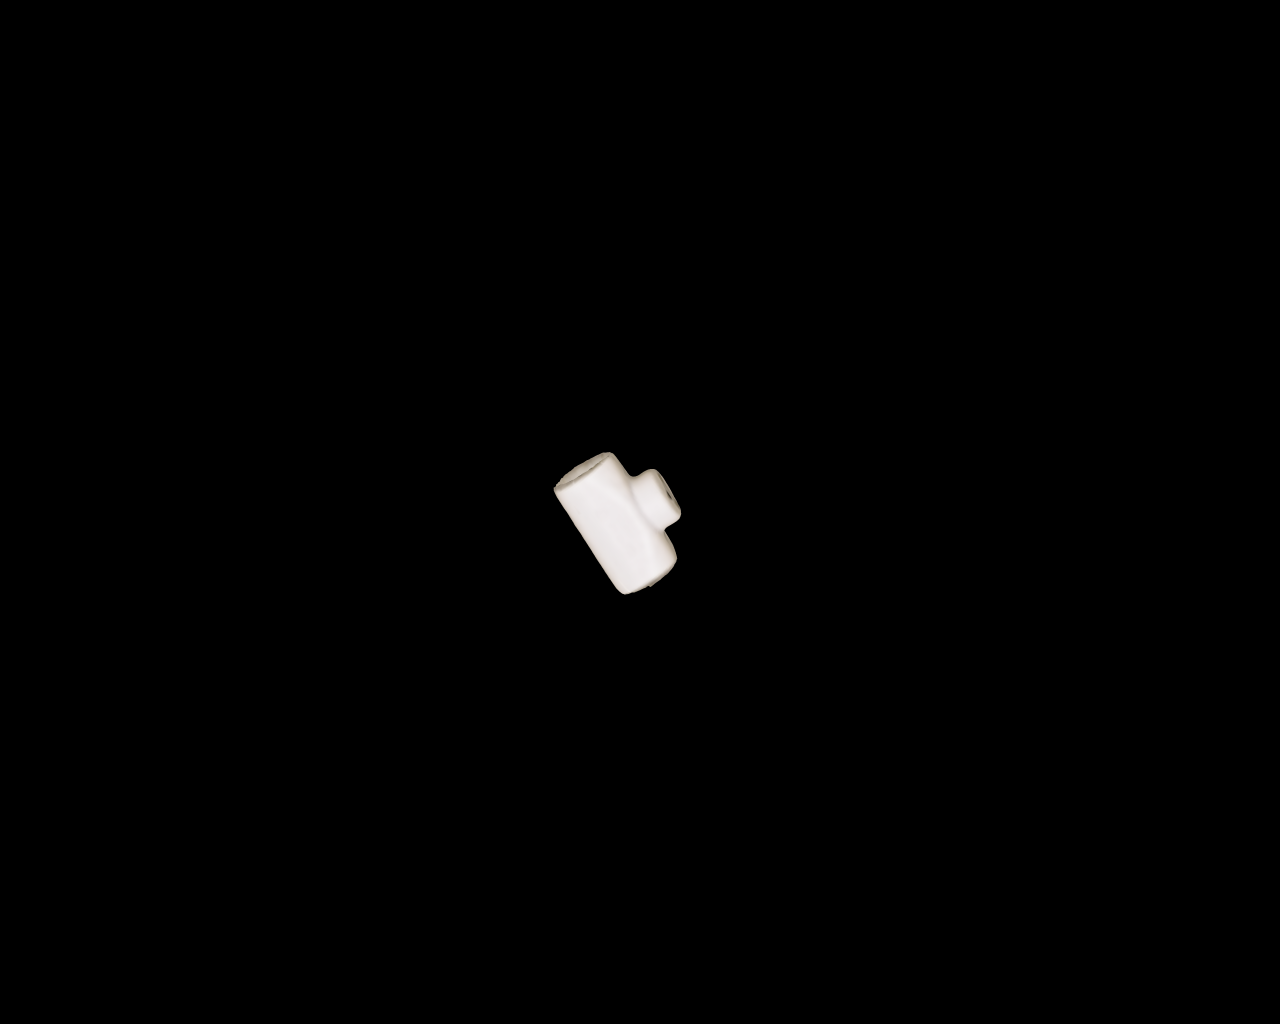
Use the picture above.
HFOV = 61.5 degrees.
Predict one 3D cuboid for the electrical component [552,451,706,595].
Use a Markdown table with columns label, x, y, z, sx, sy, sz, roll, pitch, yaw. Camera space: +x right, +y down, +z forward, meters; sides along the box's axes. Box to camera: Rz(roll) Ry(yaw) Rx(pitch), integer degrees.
| label | x | y | z | sx | sy | sz | roll | pitch | yaw |
| --- | --- | --- | --- | --- | --- | --- | --- | --- | --- |
| electrical component | 0.001 | -0.003 | 0.650 | 0.079 | 0.077 | 0.044 | -31 | 11 | 7 |
